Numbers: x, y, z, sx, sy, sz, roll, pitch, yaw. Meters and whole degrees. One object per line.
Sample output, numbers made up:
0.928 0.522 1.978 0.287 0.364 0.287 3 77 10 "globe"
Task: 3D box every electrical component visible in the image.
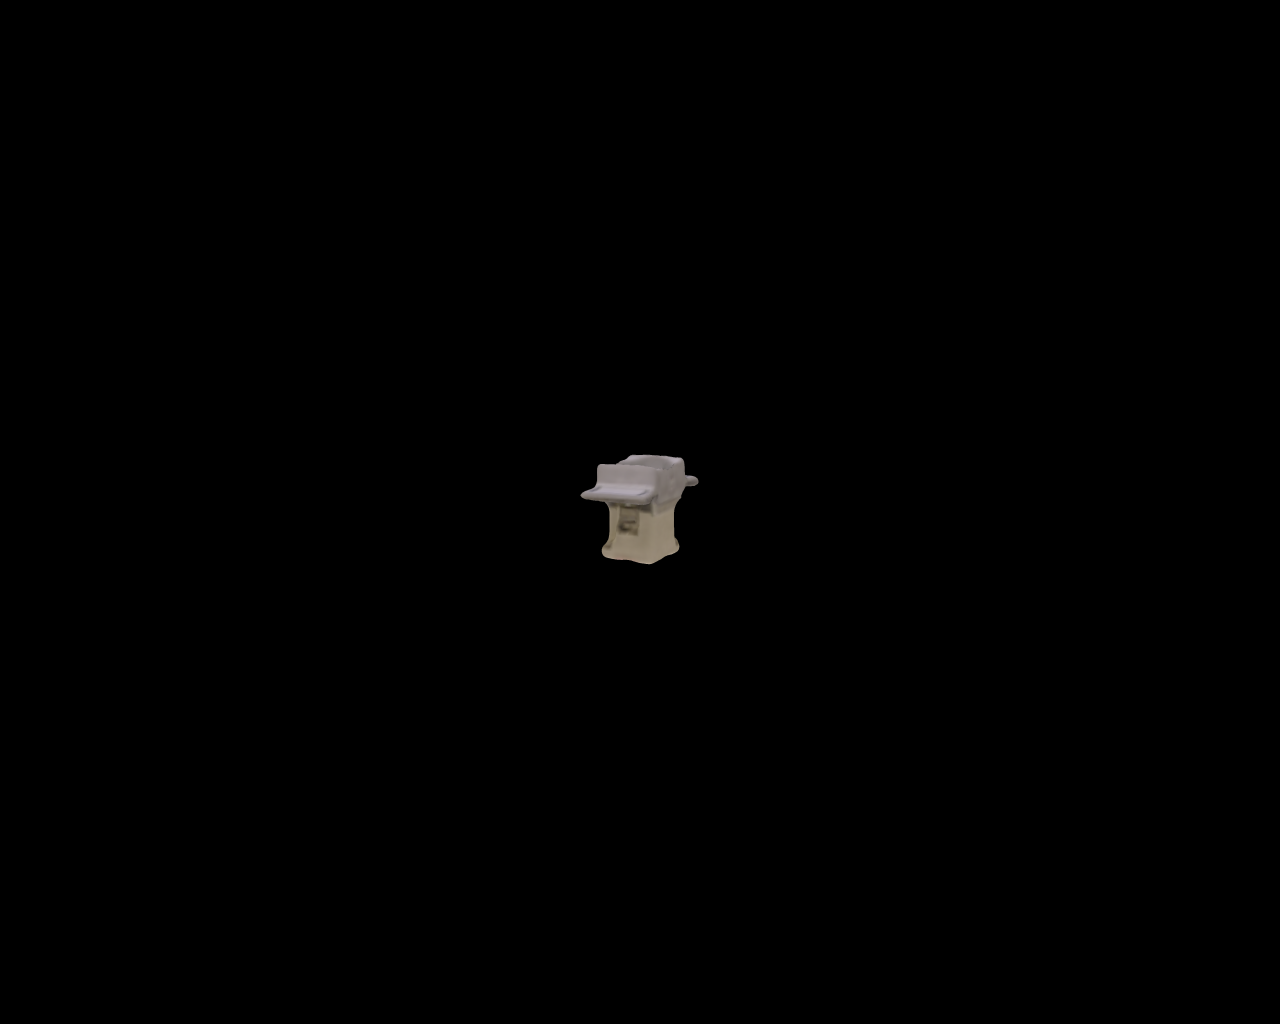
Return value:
0.001 -0.003 0.650 0.042 0.063 0.081 6 13 27 "electrical component"
